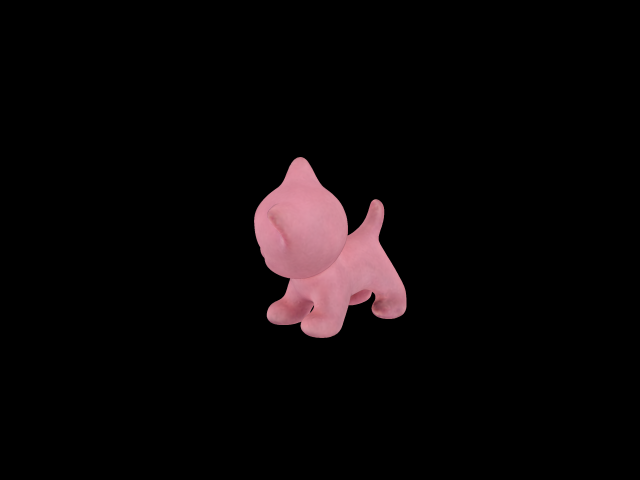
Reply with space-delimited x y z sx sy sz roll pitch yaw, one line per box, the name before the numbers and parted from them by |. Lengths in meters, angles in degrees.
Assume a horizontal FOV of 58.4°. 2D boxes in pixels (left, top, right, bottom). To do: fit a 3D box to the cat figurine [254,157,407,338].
cat figurine | 0.004 0.001 0.400 0.128 0.118 0.067 -10 14 -42
